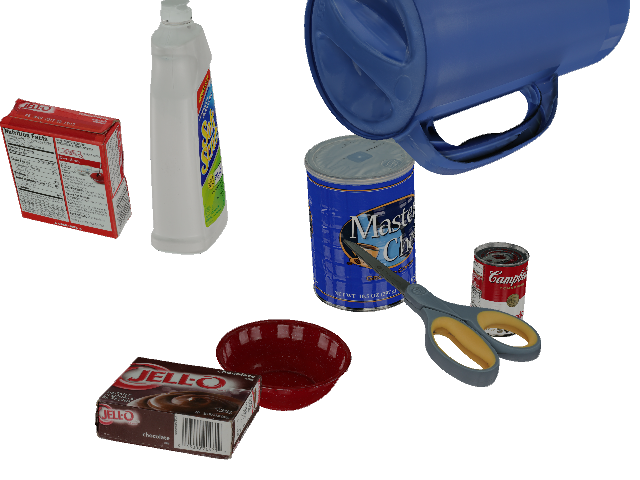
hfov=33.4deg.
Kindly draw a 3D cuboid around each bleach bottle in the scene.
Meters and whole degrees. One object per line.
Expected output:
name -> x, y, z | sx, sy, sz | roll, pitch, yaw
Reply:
bleach bottle -> -0.142, -0.119, 1.095 | 0.068, 0.251, 0.102 | 5, 28, 13

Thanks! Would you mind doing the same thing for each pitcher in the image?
pitcher -> 0.122, -0.155, 0.803 | 0.242, 0.149, 0.145 | -18, 34, -33

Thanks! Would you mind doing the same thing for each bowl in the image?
bowl -> -0.045, 0.156, 1.280 | 0.162, 0.055, 0.162 | 2, 25, -1

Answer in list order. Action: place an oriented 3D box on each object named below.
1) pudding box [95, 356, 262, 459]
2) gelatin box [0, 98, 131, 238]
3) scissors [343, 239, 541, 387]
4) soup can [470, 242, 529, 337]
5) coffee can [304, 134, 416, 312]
pudding box -> -0.112, 0.133, 0.862 | 0.113, 0.039, 0.090 | 9, 19, 9
gelatin box -> -0.169, -0.048, 0.719 | 0.073, 0.089, 0.030 | 12, 45, 10
scissors -> 0.096, 0.046, 0.826 | 0.096, 0.016, 0.202 | -4, 31, -19
soup can -> 0.224, 0.062, 1.343 | 0.068, 0.102, 0.068 | 0, 23, 0
coffee can -> 0.040, -0.018, 1.020 | 0.103, 0.140, 0.103 | -3, 28, 1
